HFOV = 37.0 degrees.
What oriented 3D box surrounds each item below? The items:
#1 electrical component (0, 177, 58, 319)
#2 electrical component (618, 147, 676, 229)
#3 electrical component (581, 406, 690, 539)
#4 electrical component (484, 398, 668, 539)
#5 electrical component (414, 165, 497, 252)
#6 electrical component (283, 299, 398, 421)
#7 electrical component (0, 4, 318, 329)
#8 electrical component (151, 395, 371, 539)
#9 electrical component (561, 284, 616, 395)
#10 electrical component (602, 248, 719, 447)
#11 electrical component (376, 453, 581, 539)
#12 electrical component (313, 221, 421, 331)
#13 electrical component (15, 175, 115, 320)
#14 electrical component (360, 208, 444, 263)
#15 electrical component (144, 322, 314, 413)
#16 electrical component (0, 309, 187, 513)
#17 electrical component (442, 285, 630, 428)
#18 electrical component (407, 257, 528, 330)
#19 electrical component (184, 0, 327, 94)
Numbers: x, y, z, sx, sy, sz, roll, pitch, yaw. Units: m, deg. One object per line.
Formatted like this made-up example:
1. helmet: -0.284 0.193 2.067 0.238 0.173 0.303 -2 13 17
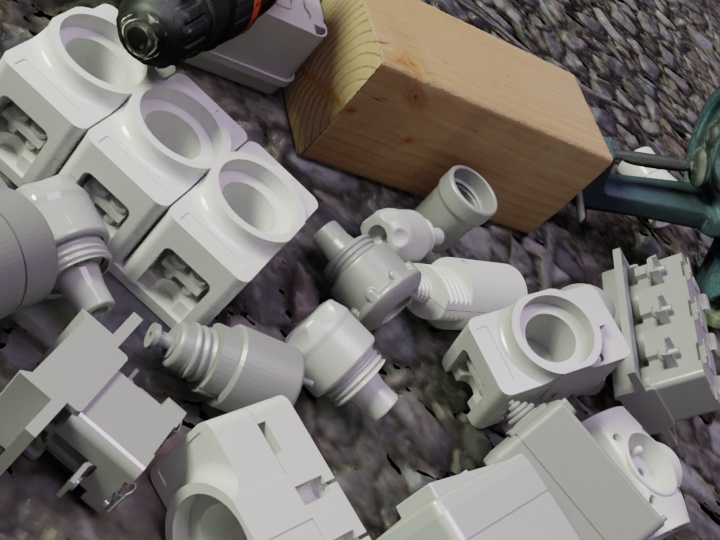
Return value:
1. electrical component: -0.191 -0.033 0.429 0.138 0.052 0.074 51 36 6
2. electrical component: 0.255 -0.074 0.934 0.044 0.044 0.065 1 51 -45
3. electrical component: 0.169 0.124 0.652 0.079 0.044 0.077 -1 56 -47
4. electrical component: 0.104 0.113 0.571 0.096 0.061 0.061 50 -1 10
5. electrical component: 0.059 -0.038 0.694 0.040 0.046 0.040 27 40 -26
6. electrical component: -0.008 0.049 0.545 0.062 0.043 0.043 46 35 -3
7. electrical component: -0.103 -0.053 0.529 0.150 0.062 0.089 43 36 -5
8. electrical component: -0.042 0.106 0.448 0.056 0.050 0.089 -13 66 -51
9. electrical component: 0.140 0.049 0.695 0.043 0.043 0.081 40 36 -10
10. electrical component: 0.208 0.047 0.739 0.078 0.063 0.121 54 28 -32
11. electrical component: 0.047 0.130 0.506 0.096 0.062 0.061 -13 66 -50
12. electrical component: 0.000 0.000 0.600 0.062 0.048 0.048 47 35 13
13. electrical component: -0.130 -0.007 0.474 0.043 0.043 0.062 -15 68 -51
14. electrical component: 0.030 -0.020 0.657 0.061 0.035 0.035 -3 58 -50
15. electrical component: -0.062 0.044 0.497 0.078 0.040 0.040 25 41 -27
16. electrical component: -0.109 0.059 0.433 0.064 0.042 0.081 43 36 -7
17. electrical component: 0.102 0.048 0.621 0.089 0.055 0.050 -14 65 -25
18. electrical component: 0.058 0.014 0.645 0.081 0.043 0.043 6 52 -42
19. electrical component: -0.085 -0.165 0.660 0.113 0.057 0.078 16 46 -36
